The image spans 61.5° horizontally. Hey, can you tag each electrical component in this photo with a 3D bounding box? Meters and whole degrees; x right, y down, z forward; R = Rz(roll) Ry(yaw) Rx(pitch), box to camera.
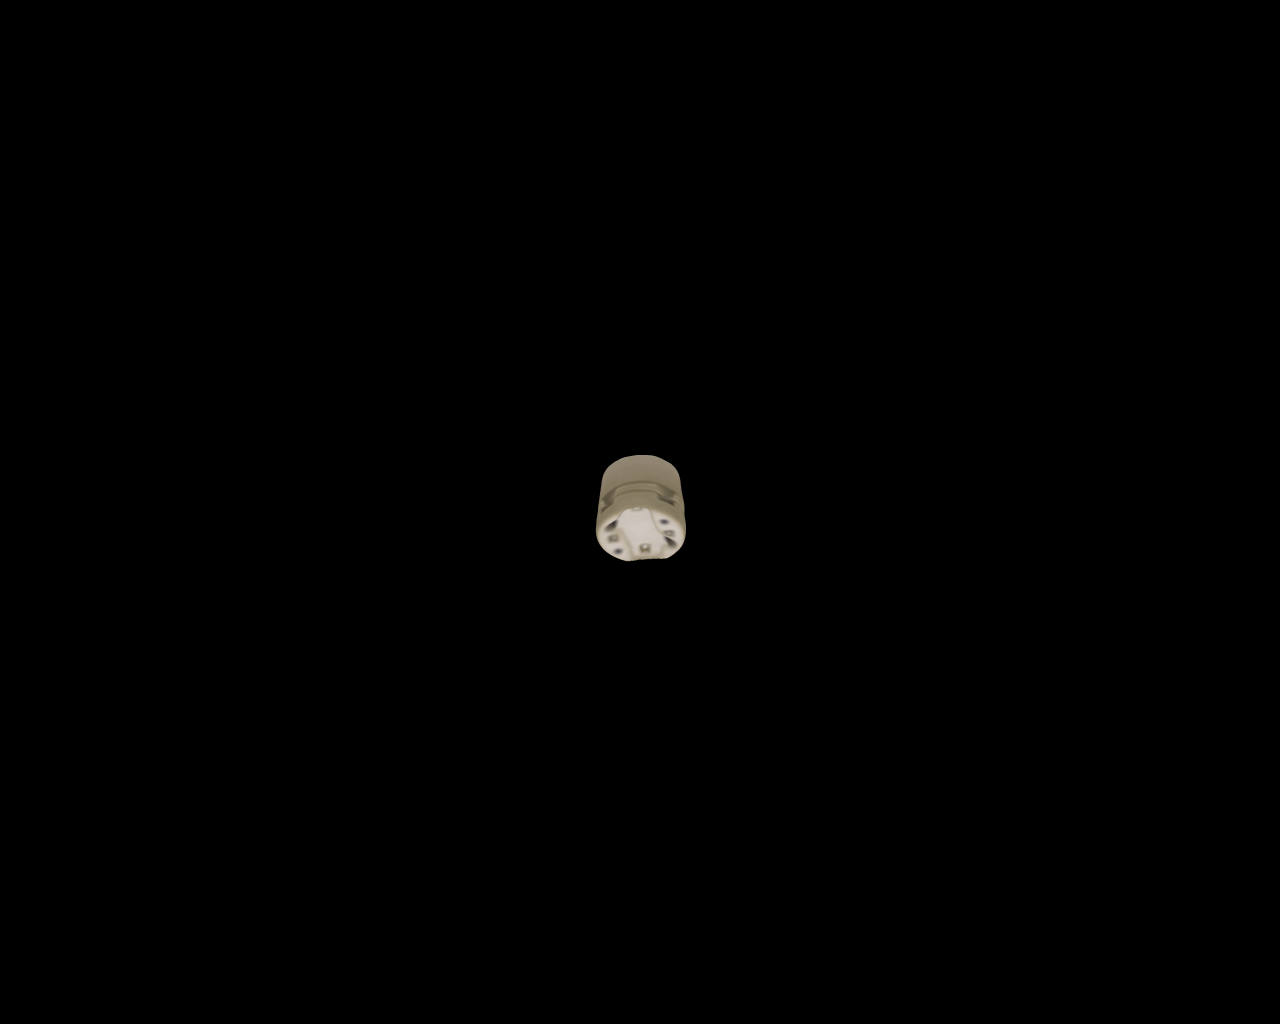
[{"bbox_3d":[0.001,-0.003,0.650,0.055,0.047,0.055,0,-40,0],"label":"electrical component"}]
